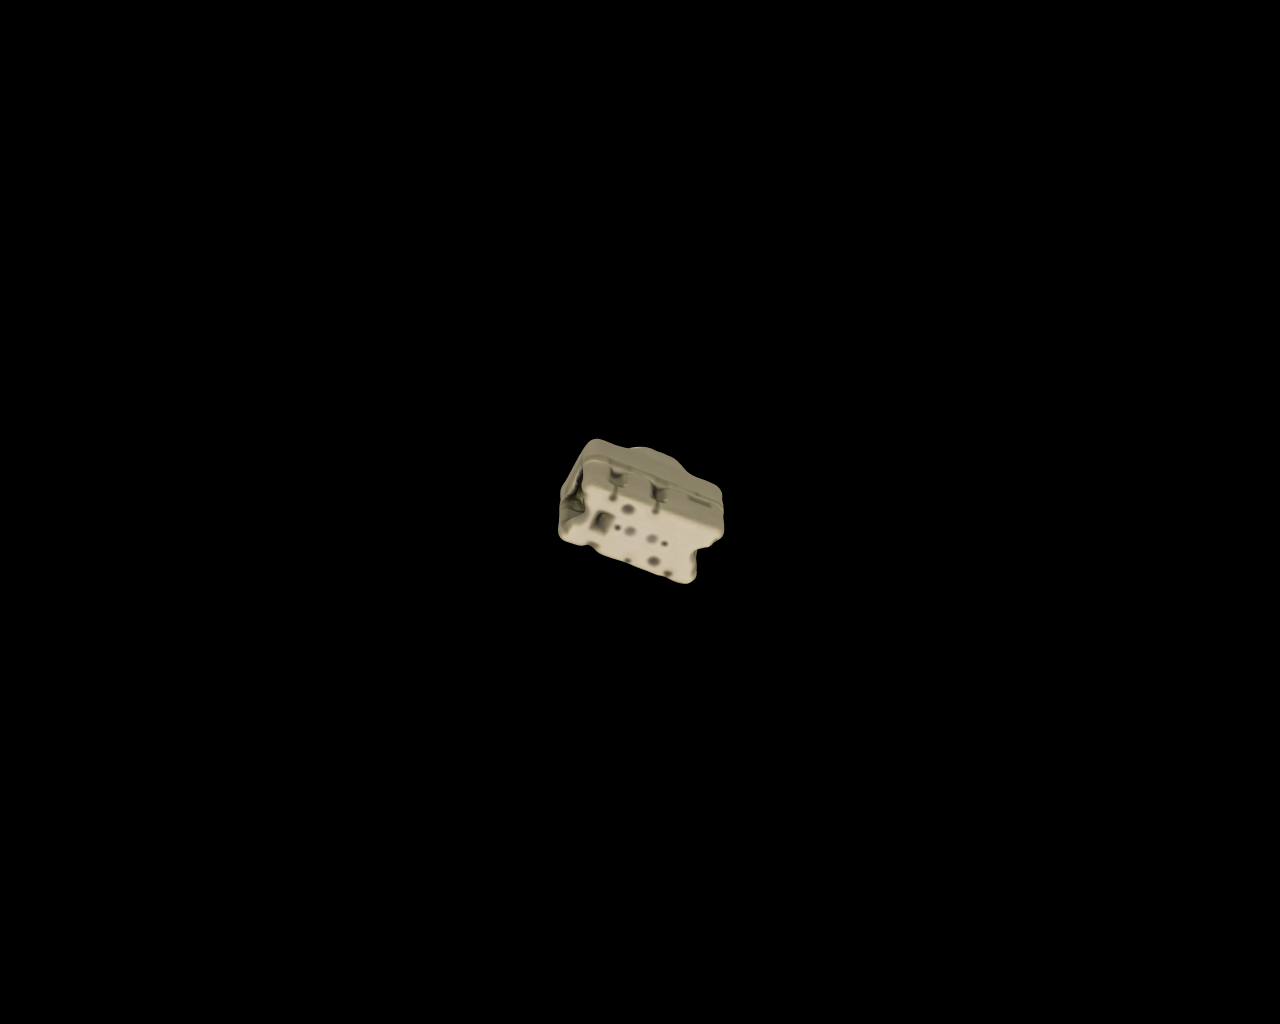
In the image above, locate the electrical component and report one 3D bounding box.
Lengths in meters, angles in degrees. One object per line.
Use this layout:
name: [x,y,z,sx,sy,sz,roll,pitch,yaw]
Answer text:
electrical component: [0.001,-0.003,0.650,0.089,0.050,0.056,21,35,-15]
